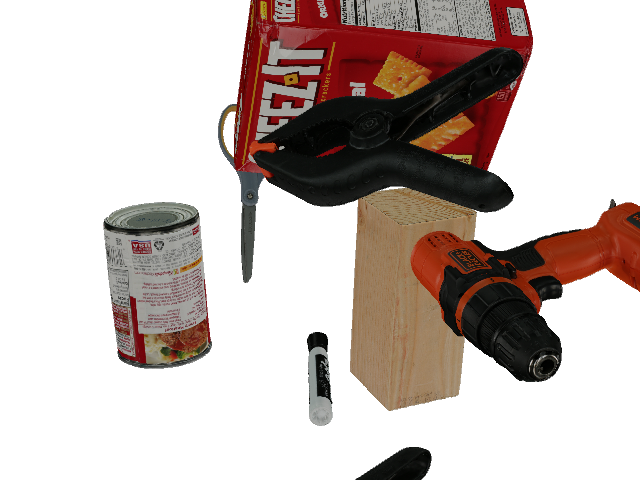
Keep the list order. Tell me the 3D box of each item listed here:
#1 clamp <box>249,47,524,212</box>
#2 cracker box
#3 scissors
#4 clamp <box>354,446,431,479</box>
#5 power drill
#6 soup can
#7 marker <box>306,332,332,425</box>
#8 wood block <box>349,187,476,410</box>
[{"bbox_3d":[0.039,-0.051,0.626,0.172,0.039,0.120,-15,40,19],"label":"clamp"},{"bbox_3d":[0.044,-0.121,0.857,0.213,0.072,0.164,4,-40,-8],"label":"cracker box"},{"bbox_3d":[-0.063,-0.059,1.199,0.096,0.202,0.016,-12,-8,-13],"label":"scissors"},{"bbox_3d":[-0.014,0.188,0.646,0.210,0.036,0.164,-4,28,4],"label":"clamp"},{"bbox_3d":[0.179,0.032,0.778,0.187,0.057,0.184,-10,28,-16],"label":"power drill"},{"bbox_3d":[-0.115,0.030,0.755,0.068,0.102,0.068,-3,18,1],"label":"soup can"},{"bbox_3d":[-0.001,0.114,0.907,0.020,0.020,0.121,0,27,-1],"label":"marker"},{"bbox_3d":[0.092,0.057,1.097,0.090,0.206,0.091,-9,25,-24],"label":"wood block"}]
